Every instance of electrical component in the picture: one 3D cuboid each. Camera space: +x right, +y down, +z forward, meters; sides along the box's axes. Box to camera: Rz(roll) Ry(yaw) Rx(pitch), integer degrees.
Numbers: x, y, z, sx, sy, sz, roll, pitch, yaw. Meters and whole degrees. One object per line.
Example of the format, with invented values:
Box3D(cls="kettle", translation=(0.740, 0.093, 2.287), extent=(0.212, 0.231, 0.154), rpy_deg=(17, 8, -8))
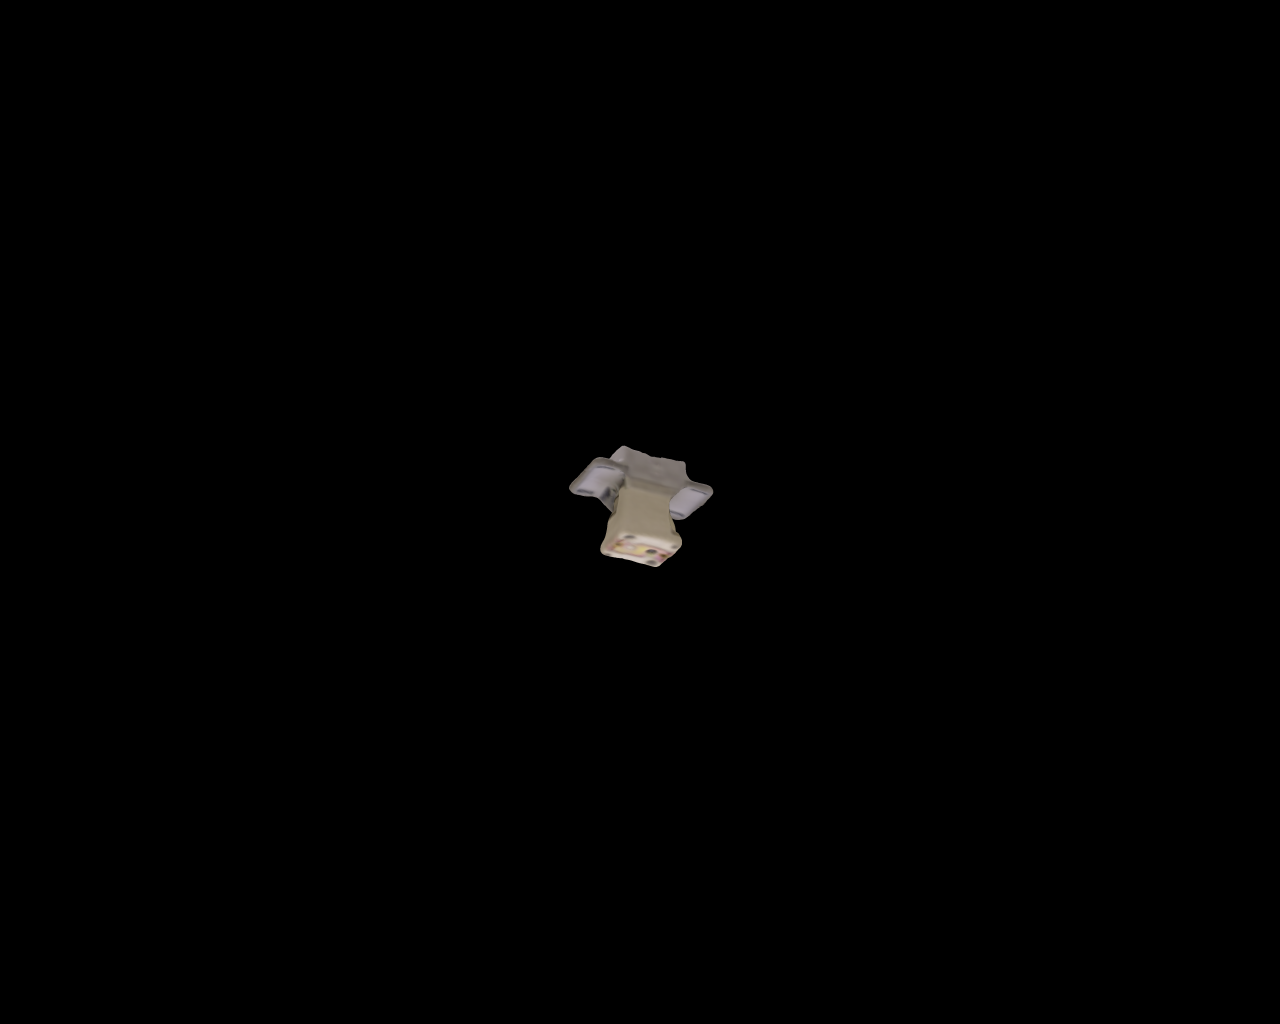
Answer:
Box3D(cls="electrical component", translation=(0.001, -0.003, 0.650), extent=(0.081, 0.064, 0.042), rpy_deg=(13, -32, -22))
